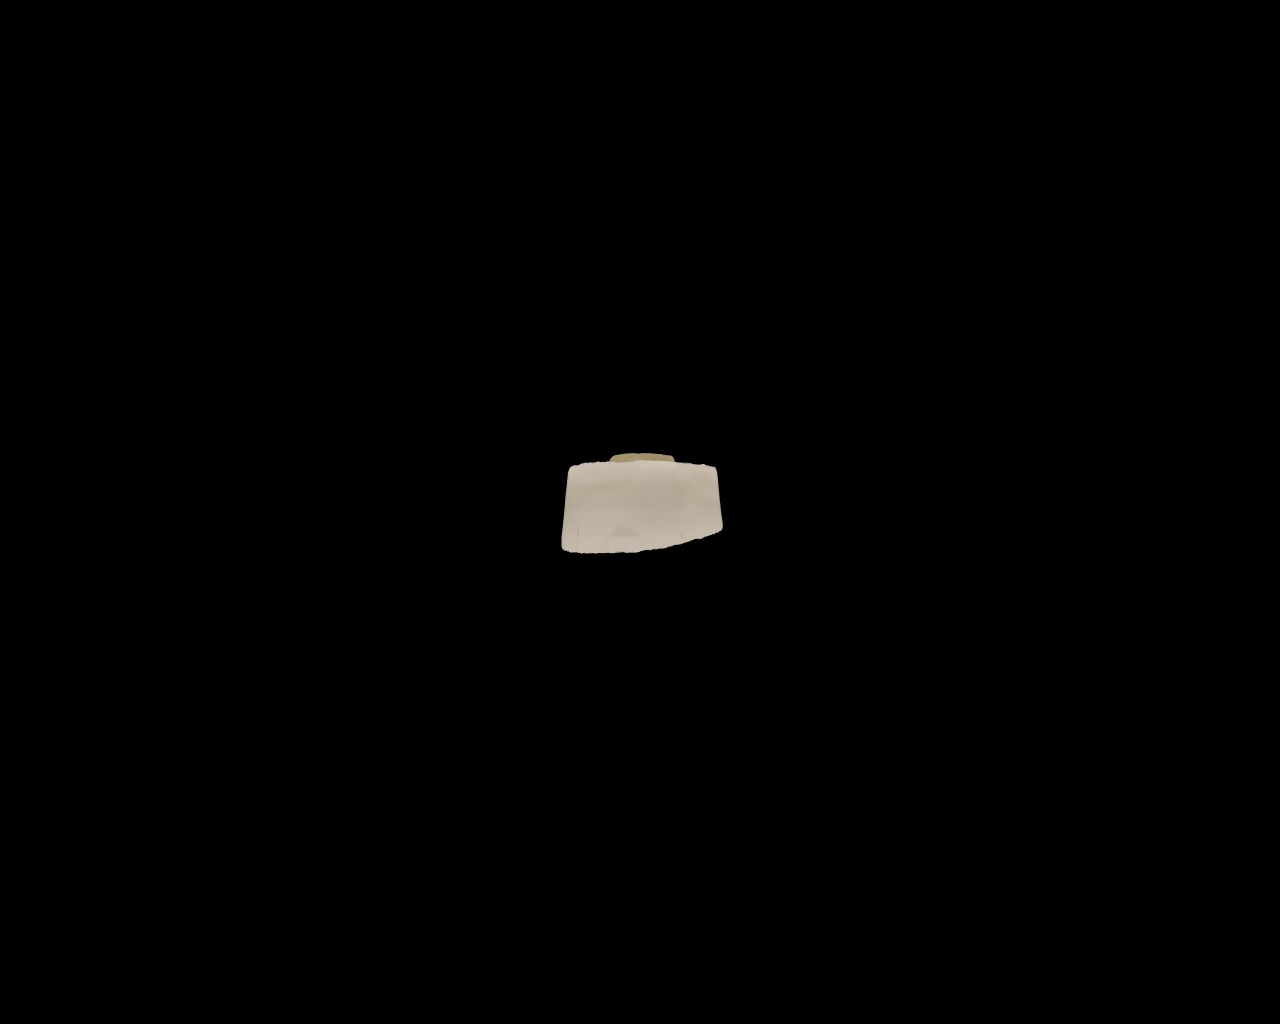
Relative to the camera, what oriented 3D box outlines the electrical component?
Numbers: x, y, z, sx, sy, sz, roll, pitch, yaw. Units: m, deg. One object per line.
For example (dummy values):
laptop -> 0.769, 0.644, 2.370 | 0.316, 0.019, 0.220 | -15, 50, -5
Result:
electrical component -> 0.001, -0.003, 0.650 | 0.099, 0.064, 0.099 | 0, -3, 0
